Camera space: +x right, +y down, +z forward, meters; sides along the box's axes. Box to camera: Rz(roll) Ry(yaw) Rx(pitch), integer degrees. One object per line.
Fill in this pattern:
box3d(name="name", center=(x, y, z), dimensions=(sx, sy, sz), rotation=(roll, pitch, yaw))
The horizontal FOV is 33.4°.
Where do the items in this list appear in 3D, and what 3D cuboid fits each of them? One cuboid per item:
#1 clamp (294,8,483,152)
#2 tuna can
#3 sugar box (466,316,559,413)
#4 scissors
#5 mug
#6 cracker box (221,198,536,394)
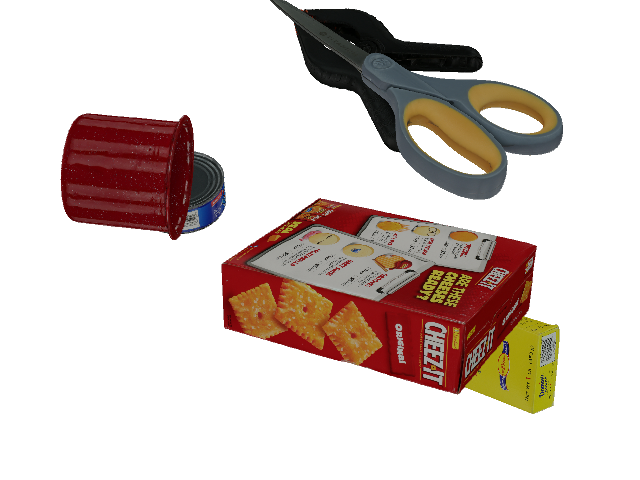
box3d(name="clamp", center=(0.053, -0.160, 0.933), dimensions=(0.120, 0.172, 0.039), rotation=(-37, -25, -20))
box3d(name="tuna can", center=(-0.132, -0.045, 1.008), dimensions=(0.086, 0.034, 0.086), rotation=(-1, 44, 1))
box3d(name="sugar box", center=(0.178, 0.119, 1.182), dimensions=(0.177, 0.093, 0.048), rotation=(15, 19, 43))
box3d(name="scissors", center=(0.053, -0.090, 0.577), dimensions=(0.096, 0.016, 0.202), rotation=(-14, 45, -19))
box3d(name="mug", center=(-0.142, -0.052, 0.803), dimensions=(0.081, 0.093, 0.117), rotation=(6, 10, 3))
box3d(name="cracker box", center=(0.050, 0.040, 0.890), dimensions=(0.214, 0.072, 0.163), rotation=(14, 28, 27))
